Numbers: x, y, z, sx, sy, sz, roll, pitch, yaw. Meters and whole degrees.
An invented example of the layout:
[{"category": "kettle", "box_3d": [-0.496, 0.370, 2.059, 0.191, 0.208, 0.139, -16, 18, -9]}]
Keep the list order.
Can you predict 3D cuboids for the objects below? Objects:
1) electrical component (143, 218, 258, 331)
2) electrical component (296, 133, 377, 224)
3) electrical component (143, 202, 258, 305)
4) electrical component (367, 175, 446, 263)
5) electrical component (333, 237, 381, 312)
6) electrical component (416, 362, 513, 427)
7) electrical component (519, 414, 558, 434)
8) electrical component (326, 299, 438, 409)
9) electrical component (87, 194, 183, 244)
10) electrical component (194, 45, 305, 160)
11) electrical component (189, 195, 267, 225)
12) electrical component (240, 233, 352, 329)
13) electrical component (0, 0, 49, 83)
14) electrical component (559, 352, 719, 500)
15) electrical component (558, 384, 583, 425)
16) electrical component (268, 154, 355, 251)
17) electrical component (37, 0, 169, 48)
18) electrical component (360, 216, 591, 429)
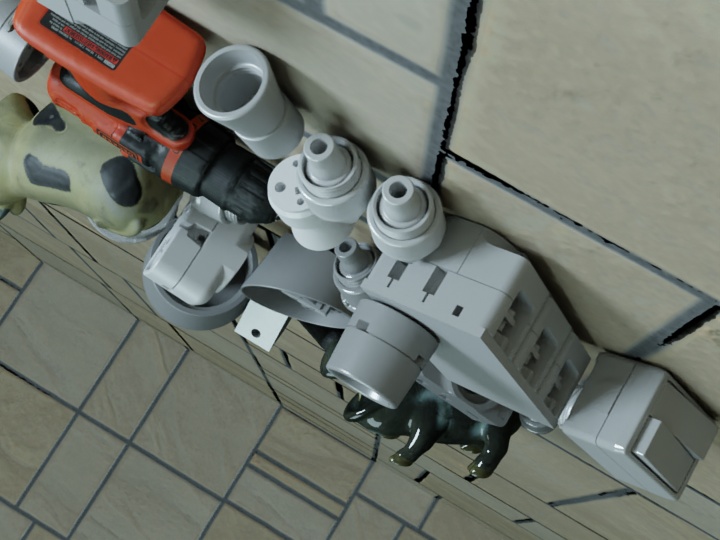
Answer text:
[{"category": "electrical component", "box_3d": [-0.145, -0.002, 0.994, 0.108, 0.108, 0.060, 32, 162, -4]}, {"category": "electrical component", "box_3d": [-0.016, -0.055, 0.608, 0.043, 0.043, 0.062, 27, 166, 21]}, {"category": "electrical component", "box_3d": [-0.128, -0.020, 0.894, 0.059, 0.095, 0.054, 35, 167, -15]}, {"category": "electrical component", "box_3d": [0.025, -0.032, 0.600, 0.043, 0.043, 0.062, 28, 167, 17]}, {"category": "electrical component", "box_3d": [0.000, 0.000, 0.791, 0.048, 0.048, 0.062, 23, 159, 34]}, {"category": "electrical component", "box_3d": [0.089, 0.087, 0.902, 0.089, 0.050, 0.056, 35, 168, -16]}, {"category": "electrical component", "box_3d": [0.151, 0.116, 0.907, 0.035, 0.035, 0.061, 27, 165, 20]}, {"category": "electrical component", "box_3d": [0.012, 0.052, 0.652, 0.055, 0.047, 0.055, 30, 168, 7]}, {"category": "electrical component", "box_3d": [-0.193, -0.065, 0.916, 0.080, 0.080, 0.051, 35, 162, -16]}, {"category": "electrical component", "box_3d": [-0.057, -0.088, 0.586, 0.044, 0.044, 0.065, 26, 171, 26]}, {"category": "electrical component", "box_3d": [-0.093, -0.054, 0.801, 0.062, 0.043, 0.043, 26, 167, 19]}, {"category": "electrical component", "box_3d": [-0.041, 0.015, 0.899, 0.099, 0.064, 0.099, 30, 167, 7]}, {"category": "electrical component", "box_3d": [-0.222, -0.156, 0.685, 0.047, 0.055, 0.055, 36, 168, -3]}, {"category": "electrical component", "box_3d": [0.190, 0.107, 0.708, 0.096, 0.061, 0.061, 41, 165, -37]}, {"category": "electrical component", "box_3d": [0.167, 0.106, 0.808, 0.062, 0.043, 0.043, 24, 166, 39]}, {"category": "electrical component", "box_3d": [-0.031, -0.043, 0.689, 0.045, 0.045, 0.055, 26, 166, 25]}, {"category": "electrical component", "box_3d": [-0.131, -0.149, 0.494, 0.089, 0.050, 0.055, 31, 168, 1]}, {"category": "electrical component", "box_3d": [0.079, 0.031, 0.677, 0.089, 0.061, 0.150, 23, 165, 35]}]
